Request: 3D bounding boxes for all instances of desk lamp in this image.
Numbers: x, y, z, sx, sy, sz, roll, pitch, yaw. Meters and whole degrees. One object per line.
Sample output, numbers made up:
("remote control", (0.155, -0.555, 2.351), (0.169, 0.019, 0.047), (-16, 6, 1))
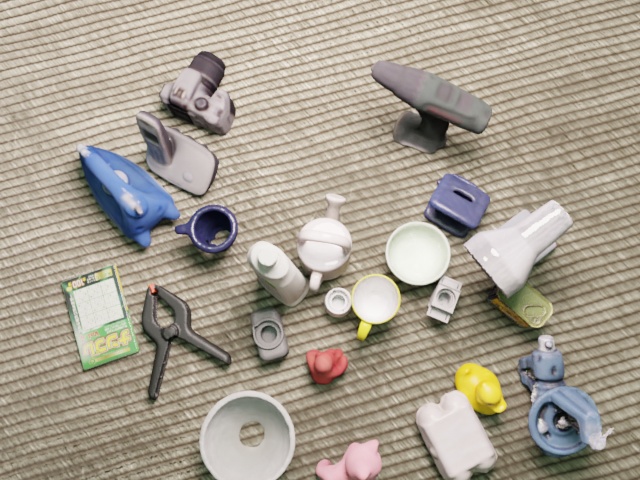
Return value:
("desk lamp", (0.349, 0.011, 1.023), (0.203, 0.213, 0.118), (-37, 80, -7))

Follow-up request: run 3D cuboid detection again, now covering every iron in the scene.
("iron", (-0.393, -0.112, 1.088), (0.258, 0.141, 0.119), (44, 82, 8))

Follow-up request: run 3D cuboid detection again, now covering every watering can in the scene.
("watering can", (0.007, 0.003, 1.036), (0.101, 0.194, 0.173), (-8, 78, -1))

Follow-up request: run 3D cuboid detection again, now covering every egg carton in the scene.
("egg carton", (0.242, 0.355, 1.026), (0.107, 0.069, 0.150), (-27, 79, -5))

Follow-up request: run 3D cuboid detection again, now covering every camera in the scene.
("camera", (-0.232, -0.305, 1.148), (0.143, 0.101, 0.137), (24, 80, 5))

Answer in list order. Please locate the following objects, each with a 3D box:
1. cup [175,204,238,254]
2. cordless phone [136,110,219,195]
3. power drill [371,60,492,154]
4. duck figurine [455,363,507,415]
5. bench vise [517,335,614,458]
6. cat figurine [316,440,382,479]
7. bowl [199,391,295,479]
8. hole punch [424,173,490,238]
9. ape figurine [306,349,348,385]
("cup", (-0.209, -0.012, 1.091), (0.117, 0.095, 0.092), (-2, 78, 0))
("cordless phone", (-0.271, -0.168, 1.077), (0.147, 0.185, 0.094), (26, 80, 6))
("power drill", (0.197, -0.244, 1.078), (0.229, 0.208, 0.076), (19, 79, 4))
("duck figurine", (0.295, 0.270, 1.035), (0.077, 0.086, 0.104), (-39, 81, -7))
("bench vise", (0.399, 0.272, 0.965), (0.121, 0.220, 0.207), (-25, 79, -4))
("cat figurine", (0.056, 0.399, 0.993), (0.128, 0.118, 0.067), (-31, 80, -6))
("bowl", (-0.125, 0.354, 1.025), (0.167, 0.075, 0.167), (0, 78, 0))
("hole punch", (0.265, -0.074, 1.103), (0.108, 0.091, 0.101), (30, 80, 6))
("ape figurine", (0.009, 0.226, 1.042), (0.077, 0.092, 0.076), (30, 80, 6))
